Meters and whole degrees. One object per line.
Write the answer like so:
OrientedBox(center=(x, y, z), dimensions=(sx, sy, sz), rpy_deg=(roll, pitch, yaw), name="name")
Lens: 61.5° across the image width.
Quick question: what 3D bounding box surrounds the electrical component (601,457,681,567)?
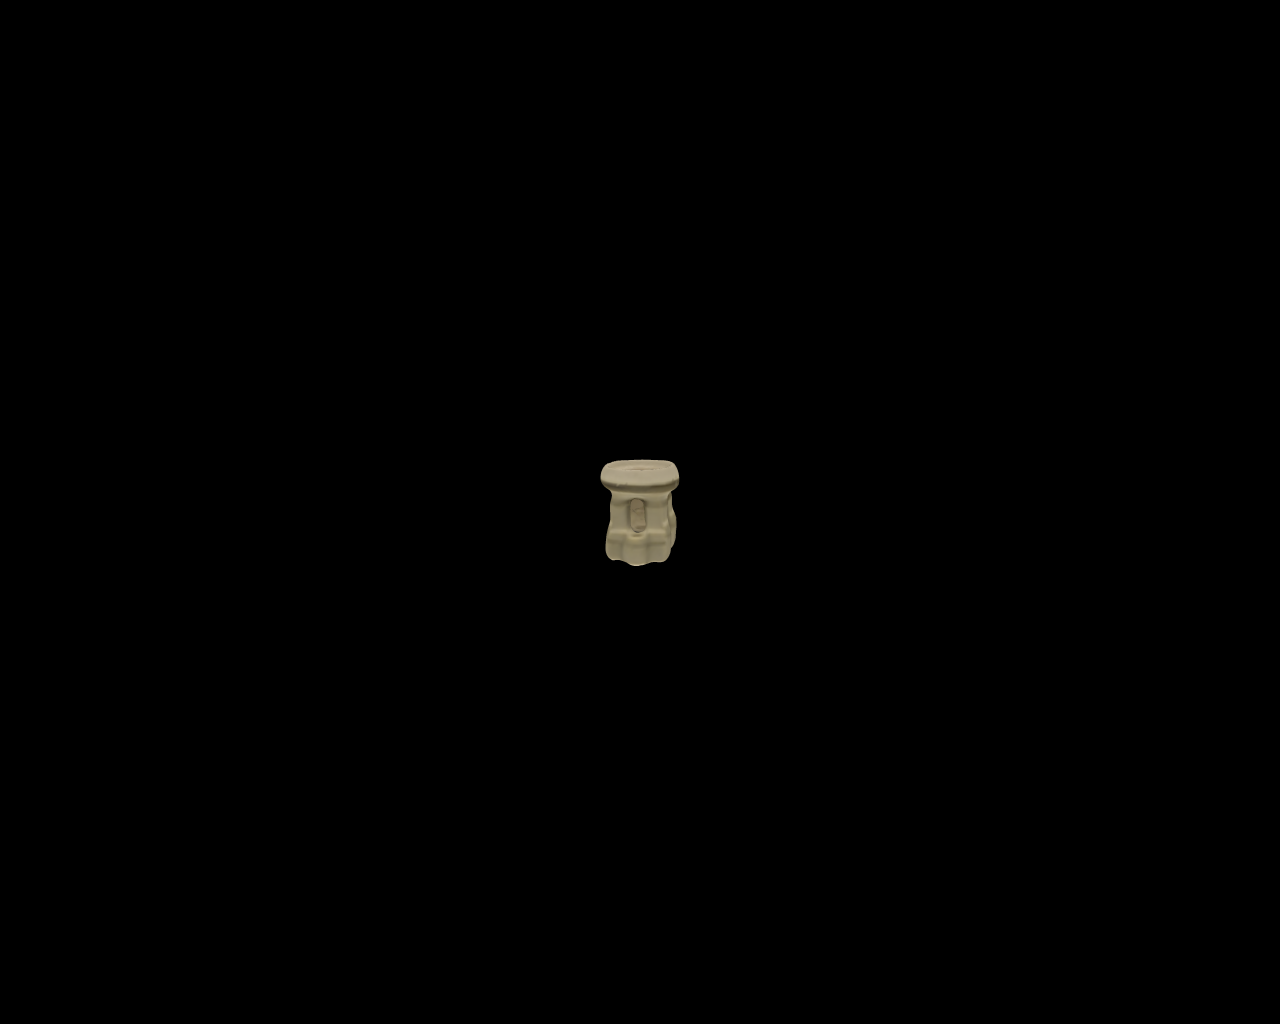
OrientedBox(center=(0.001, -0.003, 0.650), dimensions=(0.048, 0.055, 0.066), rpy_deg=(2, 14, 7), name="electrical component")
